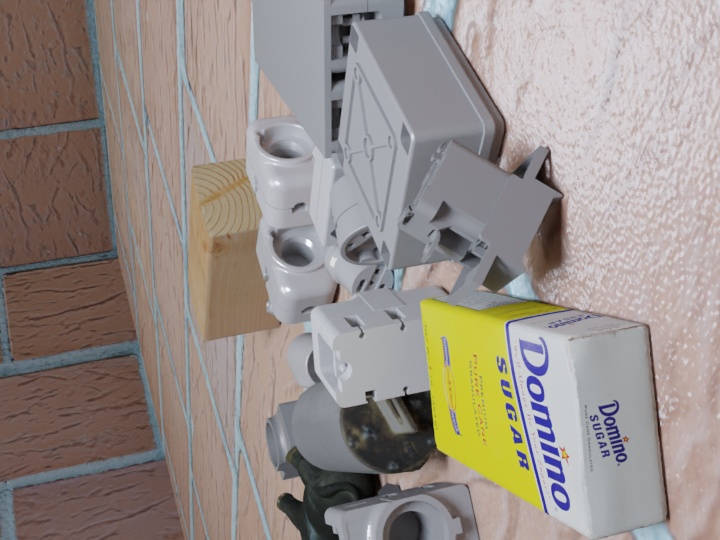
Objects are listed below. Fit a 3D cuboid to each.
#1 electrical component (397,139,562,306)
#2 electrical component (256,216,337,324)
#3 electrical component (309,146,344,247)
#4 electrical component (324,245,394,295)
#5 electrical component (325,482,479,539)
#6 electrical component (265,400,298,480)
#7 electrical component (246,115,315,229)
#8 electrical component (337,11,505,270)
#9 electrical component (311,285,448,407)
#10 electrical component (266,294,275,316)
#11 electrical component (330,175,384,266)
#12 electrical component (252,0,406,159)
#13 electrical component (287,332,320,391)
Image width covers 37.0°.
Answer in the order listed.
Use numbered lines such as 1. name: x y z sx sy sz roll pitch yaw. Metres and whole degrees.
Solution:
1. electrical component: 0.057 -0.028 0.530 0.081 0.064 0.042 -61 5 -21
2. electrical component: -0.057 -0.008 0.968 0.059 0.054 0.095 107 149 -57
3. electrical component: -0.013 -0.074 0.789 0.083 0.047 0.075 100 155 -49
4. electrical component: 0.000 0.000 0.806 0.046 0.040 0.040 -131 34 -51
5. electrical component: 0.029 0.176 0.719 0.056 0.089 0.050 149 110 -73
6. electrical component: -0.062 0.170 1.083 0.089 0.056 0.050 106 150 -56
7. electrical component: -0.066 -0.091 0.948 0.059 0.054 0.095 97 157 -45
8. electrical component: 0.030 -0.075 0.628 0.108 0.056 0.108 99 156 -47
9. electrical component: 0.018 0.045 0.679 0.055 0.089 0.050 -135 38 -63
10. electrical component: -0.067 0.014 1.034 0.048 0.048 0.062 -177 85 -73
11. electrical component: 0.008 -0.037 0.731 0.055 0.055 0.047 107 153 -57
12. electrical component: -0.024 -0.167 0.749 0.186 0.060 0.105 -123 28 -53
13. electrical component: -0.033 0.098 0.966 0.077 0.044 0.079 -174 74 -73
